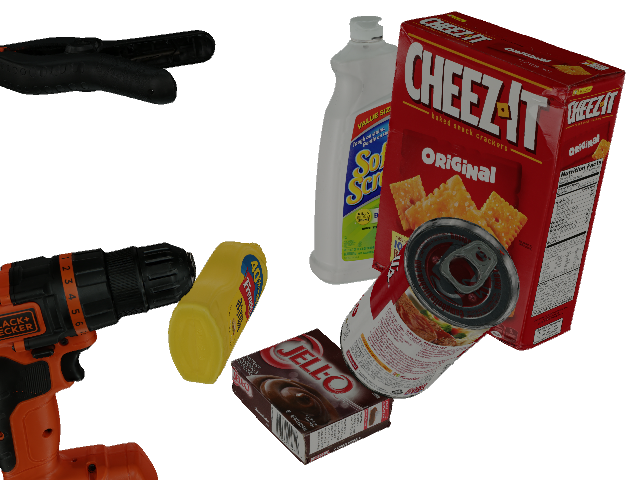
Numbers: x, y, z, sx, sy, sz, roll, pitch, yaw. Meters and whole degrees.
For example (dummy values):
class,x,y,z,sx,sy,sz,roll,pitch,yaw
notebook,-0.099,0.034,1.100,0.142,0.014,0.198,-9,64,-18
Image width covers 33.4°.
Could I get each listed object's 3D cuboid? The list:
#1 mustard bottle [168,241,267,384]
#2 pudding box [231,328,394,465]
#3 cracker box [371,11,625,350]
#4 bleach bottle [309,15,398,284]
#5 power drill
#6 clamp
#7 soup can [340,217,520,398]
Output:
class,x,y,z,sx,sy,sz,roll,pitch,yaw
mustard bottle,-0.097,0.056,1.100,0.058,0.096,0.191,5,30,13
pudding box,-0.008,0.127,0.885,0.089,0.039,0.114,-20,40,-30
cracker box,0.125,-0.046,0.811,0.071,0.214,0.164,-19,36,-37
bleach bottle,0.038,-0.088,1.029,0.102,0.251,0.068,-9,23,-18
power drill,-0.161,0.096,0.707,0.184,0.188,0.057,-11,25,-7
clamp,-0.164,-0.134,0.798,0.172,0.039,0.120,8,22,16
soup can,0.059,0.041,0.609,0.068,0.068,0.102,0,-30,-23
